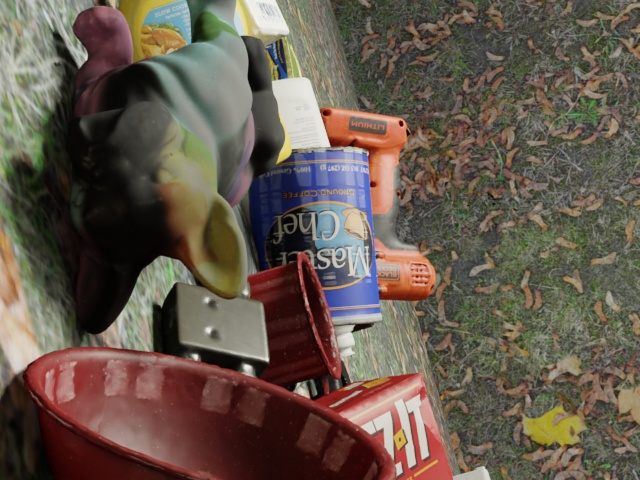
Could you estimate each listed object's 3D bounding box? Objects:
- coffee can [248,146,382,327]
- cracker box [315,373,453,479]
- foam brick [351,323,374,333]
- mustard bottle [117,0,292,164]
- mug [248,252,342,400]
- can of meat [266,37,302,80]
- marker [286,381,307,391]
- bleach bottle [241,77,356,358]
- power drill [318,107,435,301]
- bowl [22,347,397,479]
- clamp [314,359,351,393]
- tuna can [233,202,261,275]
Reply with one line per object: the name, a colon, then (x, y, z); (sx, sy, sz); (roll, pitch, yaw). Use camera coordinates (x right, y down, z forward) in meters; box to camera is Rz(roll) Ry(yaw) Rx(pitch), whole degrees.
coffee can: (-0.006, 0.001, 0.871); (0.102, 0.103, 0.140); (18, 67, -81)
cracker box: (0.029, 0.210, 0.679); (0.163, 0.072, 0.214); (-17, 91, -50)
foam brick: (0.014, 0.074, 1.124); (0.051, 0.078, 0.053); (-39, 113, -83)
mustard bottle: (-0.093, -0.133, 0.759); (0.058, 0.096, 0.191); (0, -68, 61)
mug: (-0.033, 0.074, 0.753); (0.093, 0.081, 0.117); (-91, 162, -66)
can of meat: (-0.061, -0.149, 1.052); (0.102, 0.084, 0.057); (-100, 169, -46)
marker: (-0.023, 0.124, 0.963); (0.121, 0.020, 0.020); (4, 69, -82)
bleach bottle: (-0.023, -0.014, 0.953); (0.068, 0.102, 0.251); (150, -75, -69)
power drill: (0.024, -0.031, 1.042); (0.057, 0.184, 0.187); (-21, -112, 59)
bowl: (-0.051, 0.098, 0.453); (0.162, 0.162, 0.055); (-30, 136, -82)
clamp: (0.028, 0.198, 1.097); (0.164, 0.036, 0.210); (-87, 160, -66)
tuna can: (-0.074, 0.003, 0.804); (0.086, 0.034, 0.086); (-17, 90, -83)
